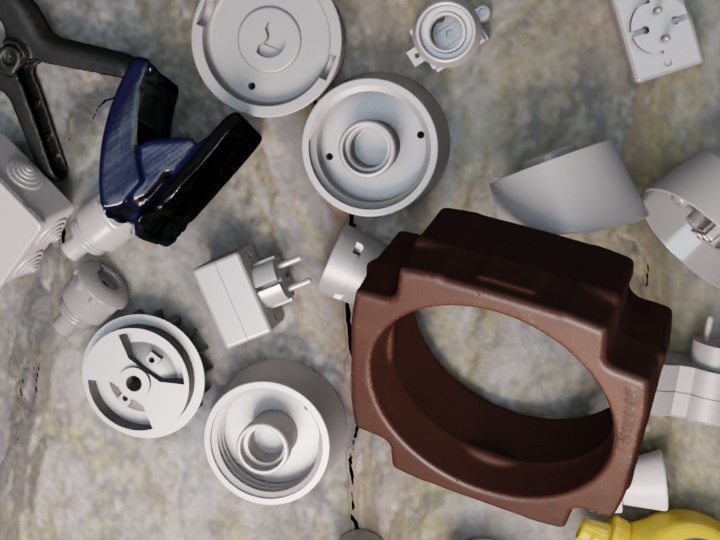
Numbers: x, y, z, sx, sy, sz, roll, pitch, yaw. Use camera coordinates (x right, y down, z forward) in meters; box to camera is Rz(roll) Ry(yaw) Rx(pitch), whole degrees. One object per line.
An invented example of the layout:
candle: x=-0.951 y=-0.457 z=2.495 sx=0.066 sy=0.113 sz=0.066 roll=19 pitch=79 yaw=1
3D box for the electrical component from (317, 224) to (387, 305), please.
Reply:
electrical component: x=0.000 y=0.000 z=0.801 sx=0.047 sy=0.055 sz=0.055 roll=24 pitch=103 yaw=1

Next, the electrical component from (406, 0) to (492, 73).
electrical component: x=0.063 y=-0.167 z=0.759 sx=0.066 sy=0.055 sz=0.048 roll=-32 pitch=94 yaw=13

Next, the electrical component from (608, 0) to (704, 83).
electrical component: x=0.201 y=-0.164 z=0.726 sx=0.047 sy=0.076 sz=0.065 roll=-17 pitch=97 yaw=12

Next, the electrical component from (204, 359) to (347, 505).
electrical component: x=-0.068 y=0.129 z=0.832 sx=0.108 sy=0.060 sz=0.108 roll=2 pitch=100 yaw=9

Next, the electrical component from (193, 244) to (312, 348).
electrical component: x=-0.075 y=0.012 z=0.819 sx=0.077 sy=0.047 sz=0.065 roll=-22 pitch=96 yaw=12

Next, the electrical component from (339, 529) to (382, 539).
electrical component: x=-0.004 y=0.235 z=0.837 sx=0.044 sy=0.065 sz=0.044 roll=2 pitch=100 yaw=9

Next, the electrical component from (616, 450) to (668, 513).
electrical component: x=0.199 y=0.158 z=0.801 sx=0.055 sy=0.045 sz=0.045 roll=-5 pitch=99 yaw=11

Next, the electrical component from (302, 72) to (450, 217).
electrical component: x=0.009 y=-0.089 z=0.780 sx=0.108 sy=0.060 sz=0.108 roll=2 pitch=100 yaw=9

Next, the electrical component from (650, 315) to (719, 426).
electrical component: x=0.254 y=0.069 z=0.771 sx=0.138 sy=0.052 sz=0.073 roll=9 pitch=101 yaw=8

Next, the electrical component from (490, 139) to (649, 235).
electrical component: x=0.142 y=-0.051 z=0.746 sx=0.099 sy=0.099 sz=0.064 roll=-20 pitch=90 yaw=12

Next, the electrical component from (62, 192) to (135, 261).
electrical component: x=-0.204 y=-0.032 z=0.834 sx=0.062 sy=0.043 sz=0.043 roll=-37 pitch=92 yaw=15

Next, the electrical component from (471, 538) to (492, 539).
electrical component: x=0.093 y=0.242 z=0.827 sx=0.078 sy=0.057 sz=0.058 roll=29 pitch=103 yaw=3

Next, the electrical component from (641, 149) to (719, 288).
electrical component: x=0.244 y=-0.032 z=0.735 sx=0.064 sy=0.099 sz=0.099 roll=-43 pitch=91 yaw=8

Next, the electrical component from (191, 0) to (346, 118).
electrical component: x=-0.061 y=-0.165 z=0.777 sx=0.108 sy=0.060 sz=0.108 roll=2 pitch=100 yaw=9

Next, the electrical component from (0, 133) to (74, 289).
electrical component: x=-0.280 y=-0.045 z=0.831 sx=0.099 sy=0.048 sz=0.100 roll=46 pitch=122 yaw=1

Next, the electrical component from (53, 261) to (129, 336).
electrical component: x=-0.217 y=0.027 z=0.847 sx=0.062 sy=0.048 sz=0.048 roll=-42 pitch=91 yaw=20
